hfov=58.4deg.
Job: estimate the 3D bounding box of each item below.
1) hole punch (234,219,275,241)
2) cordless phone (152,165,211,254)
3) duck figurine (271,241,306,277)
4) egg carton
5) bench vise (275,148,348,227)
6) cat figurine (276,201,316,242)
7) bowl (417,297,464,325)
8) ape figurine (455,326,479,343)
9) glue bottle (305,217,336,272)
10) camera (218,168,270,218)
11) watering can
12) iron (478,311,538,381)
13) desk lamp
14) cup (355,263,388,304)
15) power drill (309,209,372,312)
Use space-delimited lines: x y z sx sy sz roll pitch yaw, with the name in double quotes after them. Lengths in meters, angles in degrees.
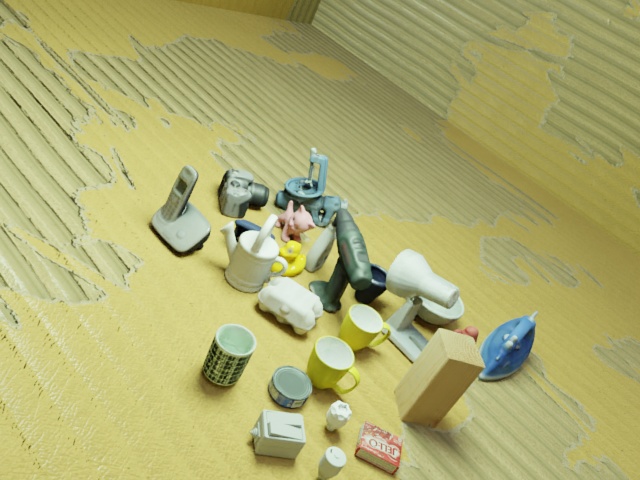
-0.174 -0.015 1.486 0.108 0.091 0.101 29 31 3 "hole punch"
-0.316 -0.073 1.370 0.147 0.185 0.094 41 33 21 "cordless phone"
-0.075 0.041 1.484 0.105 0.086 0.077 1 40 -37 "duck figurine"
-0.069 0.152 1.339 0.150 0.069 0.107 32 31 7 "egg carton"
-0.006 -0.164 1.714 0.208 0.219 0.121 12 34 -25 "bench vise"
-0.066 -0.057 1.607 0.067 0.117 0.127 3 38 -35 "cat figurine"
0.311 0.180 1.589 0.168 0.074 0.167 20 31 -13 "bowl"
0.383 0.262 1.506 0.076 0.092 0.078 29 31 2 "ape figurine"
0.014 0.005 1.522 0.037 0.173 0.078 38 32 18 "glue bottle"
-0.211 -0.136 1.629 0.137 0.100 0.143 13 34 -23 "camera"
-0.155 0.020 1.348 0.173 0.194 0.101 17 32 -17 "watering can"
0.511 0.278 1.534 0.118 0.141 0.259 39 33 20 "iron"
0.242 0.158 1.433 0.118 0.213 0.202 -13 49 -48 "desk lamp"
0.143 0.125 1.521 0.118 0.095 0.091 11 34 -26 "cup"
0.050 0.064 1.427 0.076 0.208 0.229 8 35 -29 "power drill"
